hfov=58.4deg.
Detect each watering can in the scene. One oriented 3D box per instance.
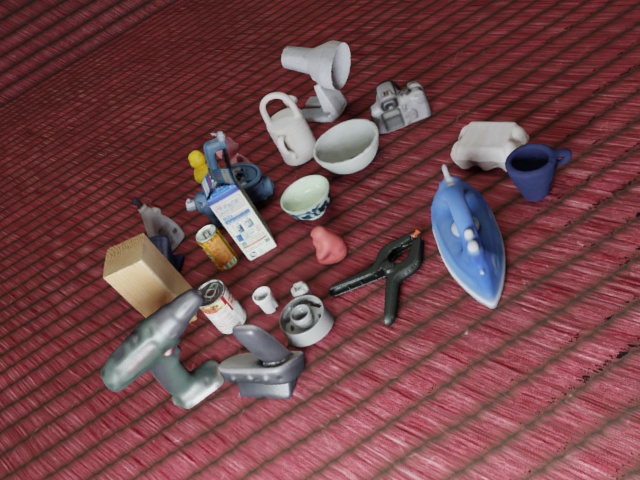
[{"bbox_3d":[-0.086,-0.298,1.459,0.101,0.195,0.172,-25,42,6],"label":"watering can"}]

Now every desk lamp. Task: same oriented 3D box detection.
[{"bbox_3d":[-0.002,-0.423,1.520,0.202,0.214,0.118,6,53,34],"label":"desk lamp"}]

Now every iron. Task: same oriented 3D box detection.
[{"bbox_3d":[0.263,-0.017,1.023,0.118,0.142,0.258,-20,42,12],"label":"iron"}]

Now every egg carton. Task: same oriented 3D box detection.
[{"bbox_3d":[0.356,-0.196,1.202,0.149,0.070,0.107,8,54,35],"label":"egg carton"}]

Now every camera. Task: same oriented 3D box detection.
[{"bbox_3d":[0.189,-0.356,1.431,0.143,0.101,0.136,-19,42,12],"label":"camera"}]

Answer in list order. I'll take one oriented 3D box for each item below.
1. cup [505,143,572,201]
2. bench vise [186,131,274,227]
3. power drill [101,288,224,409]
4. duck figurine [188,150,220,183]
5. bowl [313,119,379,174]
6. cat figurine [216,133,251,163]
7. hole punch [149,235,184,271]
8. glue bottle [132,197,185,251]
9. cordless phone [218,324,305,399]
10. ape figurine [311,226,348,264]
[{"bbox_3d":[0.415,-0.125,1.078,0.117,0.095,0.091,-16,43,16],"label":"cup"},{"bbox_3d":[-0.235,-0.140,1.369,0.207,0.220,0.121,-41,42,-12],"label":"bench vise"},{"bbox_3d":[-0.267,0.212,1.048,0.230,0.209,0.075,-36,42,-7],"label":"power drill"},{"bbox_3d":[-0.328,-0.209,1.591,0.077,0.086,0.104,-46,44,-17],"label":"duck figurine"},{"bbox_3d":[0.072,-0.212,1.375,0.167,0.075,0.167,-16,43,16],"label":"bowl"},{"bbox_3d":[-0.234,-0.229,1.534,0.067,0.118,0.127,-39,42,-10],"label":"cat figurine"},{"bbox_3d":[-0.391,0.053,1.364,0.108,0.091,0.101,-14,44,17],"label":"hole punch"},{"bbox_3d":[-0.404,-0.043,1.405,0.037,0.174,0.078,11,55,37],"label":"glue bottle"},{"bbox_3d":[-0.122,0.195,0.999,0.147,0.186,0.094,-9,46,22],"label":"cordless phone"},{"bbox_3d":[0.011,0.004,1.183,0.075,0.092,0.078,7,53,35],"label":"ape figurine"}]
